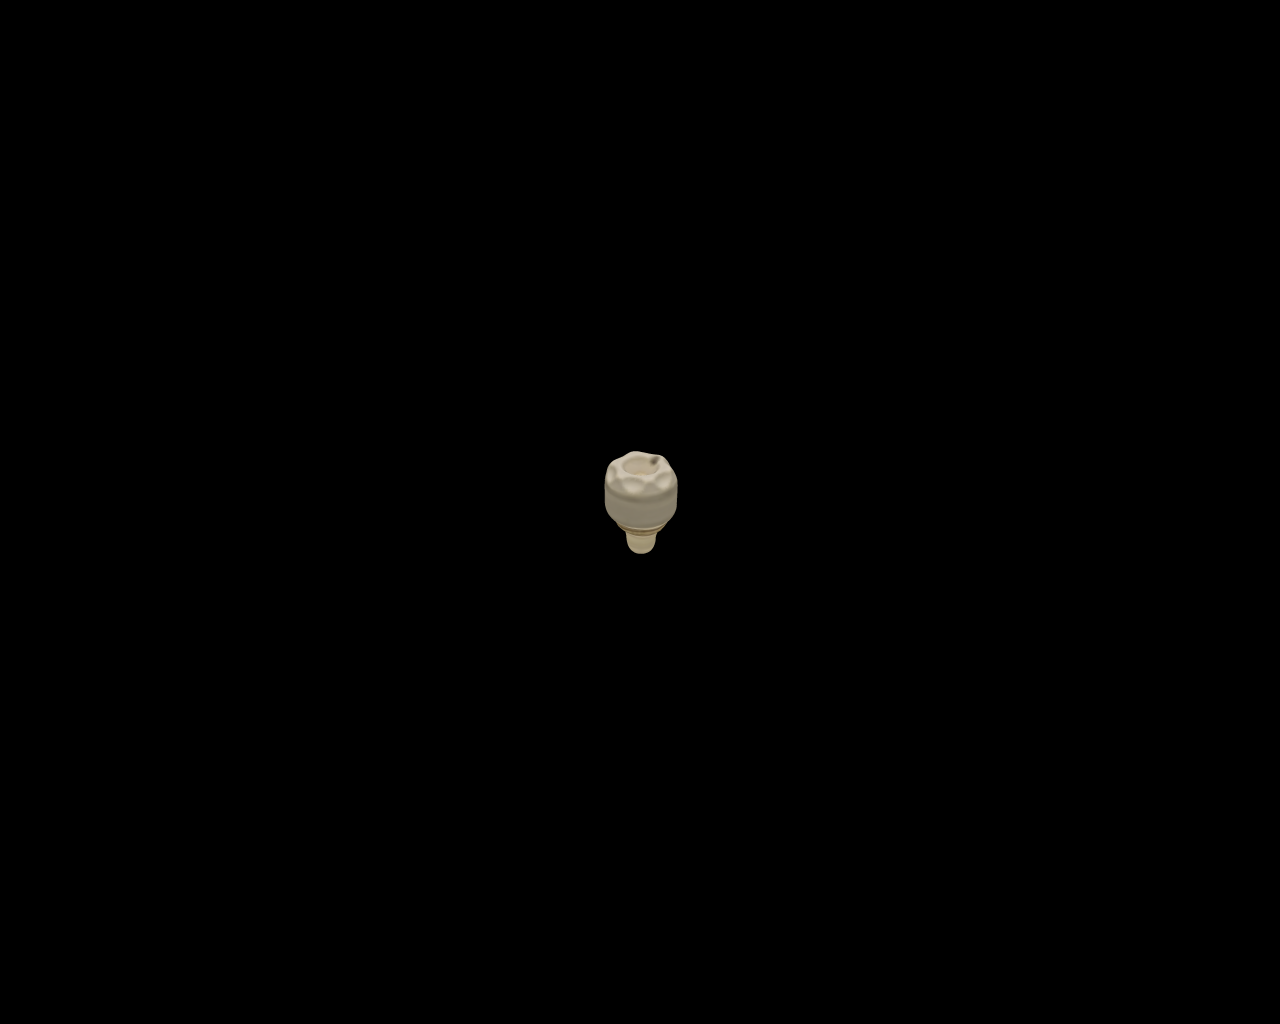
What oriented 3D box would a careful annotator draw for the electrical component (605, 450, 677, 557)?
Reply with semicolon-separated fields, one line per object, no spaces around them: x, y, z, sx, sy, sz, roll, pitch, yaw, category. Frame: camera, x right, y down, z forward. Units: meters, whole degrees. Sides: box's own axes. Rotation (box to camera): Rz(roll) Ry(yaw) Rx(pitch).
0.001;-0.003;0.650;0.043;0.062;0.043;0;32;0;electrical component
